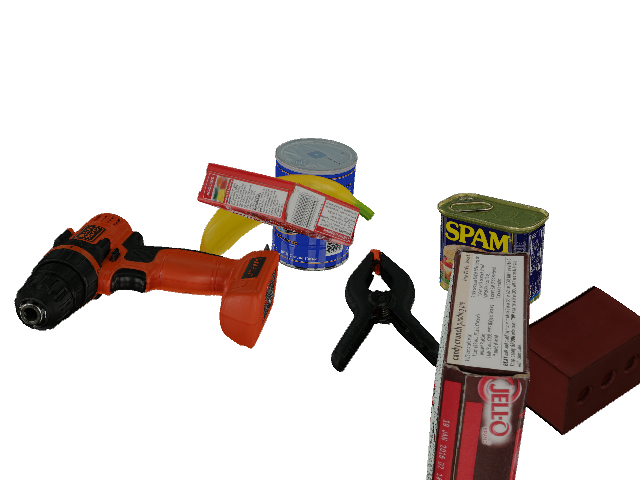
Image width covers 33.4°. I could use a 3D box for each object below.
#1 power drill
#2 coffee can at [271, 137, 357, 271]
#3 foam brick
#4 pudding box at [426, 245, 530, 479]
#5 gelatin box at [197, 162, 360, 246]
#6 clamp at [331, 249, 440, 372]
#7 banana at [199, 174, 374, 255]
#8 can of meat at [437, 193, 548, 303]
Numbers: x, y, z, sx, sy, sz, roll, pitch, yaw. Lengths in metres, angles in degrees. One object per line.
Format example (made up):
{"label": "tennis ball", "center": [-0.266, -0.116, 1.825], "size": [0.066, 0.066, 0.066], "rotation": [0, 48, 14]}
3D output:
{"label": "power drill", "center": [-0.136, 0.036, 0.872], "size": [0.187, 0.057, 0.184], "rotation": [12, 23, 5]}
{"label": "coffee can", "center": [-0.009, -0.047, 1.357], "size": [0.103, 0.140, 0.103], "rotation": [3, 27, -2]}
{"label": "foam brick", "center": [0.166, 0.076, 0.685], "size": [0.078, 0.053, 0.051], "rotation": [-27, 42, -26]}
{"label": "pudding box", "center": [0.070, 0.066, 0.471], "size": [0.039, 0.090, 0.113], "rotation": [7, 26, 6]}
{"label": "gelatin box", "center": [-0.026, -0.023, 0.715], "size": [0.073, 0.030, 0.089], "rotation": [16, -2, 32]}
{"label": "clamp", "center": [0.079, 0.080, 1.191], "size": [0.120, 0.171, 0.039], "rotation": [7, -43, 1]}
{"label": "banana", "center": [-0.049, -0.027, 1.060], "size": [0.198, 0.069, 0.037], "rotation": [-13, 20, 27]}
{"label": "can of meat", "center": [0.160, 0.009, 1.007], "size": [0.102, 0.084, 0.057], "rotation": [16, 29, 35]}
